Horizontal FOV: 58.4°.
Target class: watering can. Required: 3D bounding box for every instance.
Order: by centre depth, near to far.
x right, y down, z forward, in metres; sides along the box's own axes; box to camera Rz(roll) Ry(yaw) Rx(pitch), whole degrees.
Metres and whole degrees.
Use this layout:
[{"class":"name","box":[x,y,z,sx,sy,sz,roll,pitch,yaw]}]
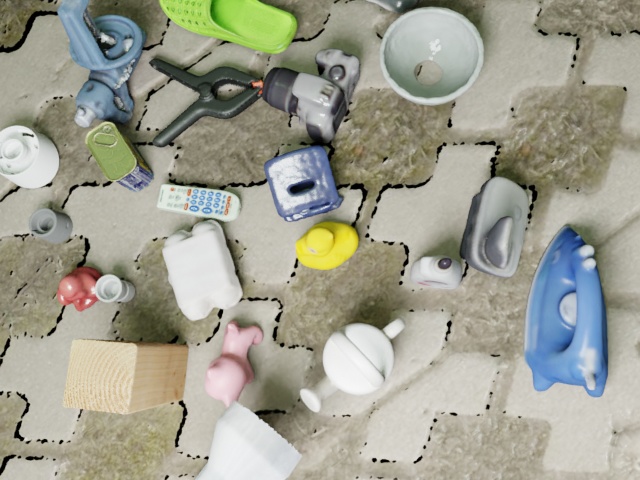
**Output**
[{"class":"watering can","box":[0.051,0.174,0.810,0.100,0.194,0.173,27,83,10]}]

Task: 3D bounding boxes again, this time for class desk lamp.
[{"class":"desk lamp","box":[-0.116,0.324,0.789,0.118,0.213,0.203,36,85,11]}]

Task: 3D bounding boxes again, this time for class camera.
[{"class":"camera","box":[-0.019,-0.254,0.943,0.136,0.101,0.143,23,83,10]}]

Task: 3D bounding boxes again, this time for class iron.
[{"class":"iron","box":[0.367,0.092,0.819,0.118,0.141,0.258,4,80,7]}]

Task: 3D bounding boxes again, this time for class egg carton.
[{"class":"egg carton","box":[-0.190,0.048,0.921,0.107,0.069,0.150,-21,78,2]}]

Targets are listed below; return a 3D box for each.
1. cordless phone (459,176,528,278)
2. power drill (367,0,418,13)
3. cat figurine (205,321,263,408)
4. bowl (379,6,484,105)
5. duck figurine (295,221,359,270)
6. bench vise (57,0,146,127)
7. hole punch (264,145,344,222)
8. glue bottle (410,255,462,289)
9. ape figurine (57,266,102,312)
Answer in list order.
[{"class":"cordless phone","box":[0.266,-0.027,0.829,0.094,0.185,0.148,10,81,8]},{"class":"power drill","box":[0.106,-0.465,0.914,0.229,0.208,0.076,27,83,10]},{"class":"cat figurine","box":[-0.137,0.186,0.866,0.067,0.118,0.128,7,80,8]},{"class":"bowl","box":[0.181,-0.290,0.942,0.167,0.075,0.167,-1,80,6]},{"class":"duck figurine","box":[0.008,0.003,0.901,0.104,0.086,0.077,-16,78,3]},{"class":"bench vise","box":[-0.353,-0.295,0.924,0.121,0.220,0.207,-5,79,5]},{"class":"hole punch","box":[-0.025,-0.089,0.918,0.108,0.091,0.101,-17,78,3]},{"class":"glue bottle","box":[0.173,0.043,0.832,0.078,0.173,0.037,5,80,7]},{"class":"ape figurine","box":[-0.390,0.078,0.925,0.077,0.092,0.076,9,81,8]}]
